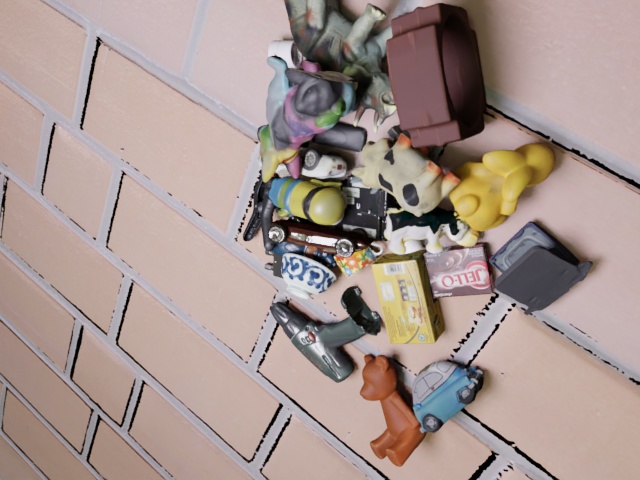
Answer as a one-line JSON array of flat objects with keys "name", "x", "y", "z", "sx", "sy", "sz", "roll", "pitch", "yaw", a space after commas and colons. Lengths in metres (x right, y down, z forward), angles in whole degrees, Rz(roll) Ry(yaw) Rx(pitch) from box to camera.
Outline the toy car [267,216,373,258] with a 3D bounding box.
[{"name": "toy car", "x": -0.002, "y": -0.003, "z": 1.017, "sx": 0.202, "sy": 0.089, "sz": 0.053, "roll": 12, "pitch": 105, "yaw": 19}]

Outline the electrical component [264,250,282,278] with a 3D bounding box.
[{"name": "electrical component", "x": -0.083, "y": 0.053, "z": 1.201, "sx": 0.094, "sy": 0.021, "sz": 0.063, "roll": 14, "pitch": 112, "yaw": 27}]

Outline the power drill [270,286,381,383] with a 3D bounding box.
[{"name": "power drill", "x": 0.015, "y": 0.184, "z": 1.153, "sx": 0.207, "sy": 0.086, "sz": 0.232, "roll": -42, "pitch": 84, "yaw": 30}]

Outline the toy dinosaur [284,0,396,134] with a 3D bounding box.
[{"name": "toy dinosaur", "x": 0.023, "y": -0.359, "z": 0.955, "sx": 0.405, "sy": 0.131, "sz": 0.192, "roll": 46, "pitch": 122, "yaw": 18}]

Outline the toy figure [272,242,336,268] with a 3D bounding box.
[{"name": "toy figure", "x": -0.031, "y": 0.021, "z": 1.139, "sx": 0.155, "sy": 0.064, "sz": 0.058, "roll": 17, "pitch": 72, "yaw": 21}]

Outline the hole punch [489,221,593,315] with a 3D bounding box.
[{"name": "hole punch", "x": 0.362, "y": 0.045, "z": 0.908, "sx": 0.116, "sy": 0.092, "sz": 0.142, "roll": 30, "pitch": 120, "yaw": -15}]

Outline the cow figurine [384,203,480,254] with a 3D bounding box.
[{"name": "cow figurine", "x": 0.200, "y": -0.030, "z": 0.947, "sx": 0.167, "sy": 0.068, "sz": 0.098, "roll": -3, "pitch": 129, "yaw": 1}]

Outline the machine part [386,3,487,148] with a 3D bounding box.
[{"name": "machine part", "x": 0.184, "y": -0.251, "z": 0.835, "sx": 0.087, "sy": 0.201, "sz": 0.201, "roll": -7, "pitch": 103, "yaw": 34}]

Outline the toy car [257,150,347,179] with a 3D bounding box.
[{"name": "toy car", "x": -0.038, "y": -0.151, "z": 1.059, "sx": 0.202, "sy": 0.073, "sz": 0.056, "roll": 10, "pitch": 100, "yaw": 40}]

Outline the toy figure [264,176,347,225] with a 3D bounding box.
[{"name": "toy figure", "x": -0.032, "y": -0.075, "z": 1.028, "sx": 0.180, "sy": 0.089, "sz": 0.082, "roll": 20, "pitch": 122, "yaw": 30}]

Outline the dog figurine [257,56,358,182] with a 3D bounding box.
[{"name": "dog figurine", "x": -0.036, "y": -0.191, "z": 0.921, "sx": 0.192, "sy": 0.108, "sz": 0.219, "roll": 37, "pitch": 128, "yaw": 36}]

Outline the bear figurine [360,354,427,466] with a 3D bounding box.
[{"name": "bear figurine", "x": 0.132, "y": 0.339, "z": 1.105, "sx": 0.195, "sy": 0.132, "sz": 0.120, "roll": 56, "pitch": 158, "yaw": -4}]

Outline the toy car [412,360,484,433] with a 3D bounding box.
[{"name": "toy car", "x": 0.233, "y": 0.290, "z": 1.040, "sx": 0.103, "sy": 0.109, "sz": 0.161, "roll": 45, "pitch": 119, "yaw": 16}]

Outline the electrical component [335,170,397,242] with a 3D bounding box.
[{"name": "electrical component", "x": 0.089, "y": -0.070, "z": 1.038, "sx": 0.115, "sy": 0.058, "sz": 0.134, "roll": 11, "pitch": 111, "yaw": 25}]

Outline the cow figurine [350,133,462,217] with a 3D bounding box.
[{"name": "cow figurine", "x": 0.132, "y": -0.110, "z": 0.905, "sx": 0.127, "sy": 0.085, "sz": 0.195, "roll": -54, "pitch": 42, "yaw": 17}]

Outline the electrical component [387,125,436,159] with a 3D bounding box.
[{"name": "electrical component", "x": 0.162, "y": -0.162, "z": 0.976, "sx": 0.102, "sy": 0.045, "sz": 0.078, "roll": 50, "pitch": 152, "yaw": 11}]

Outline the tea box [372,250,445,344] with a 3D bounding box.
[{"name": "tea box", "x": 0.172, "y": 0.112, "z": 1.041, "sx": 0.098, "sy": 0.068, "sz": 0.169, "roll": -6, "pitch": 104, "yaw": 32}]

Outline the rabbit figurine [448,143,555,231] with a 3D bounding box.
[{"name": "rabbit figurine", "x": 0.294, "y": -0.102, "z": 0.867, "sx": 0.173, "sy": 0.162, "sz": 0.122, "roll": -30, "pitch": 77, "yaw": 17}]

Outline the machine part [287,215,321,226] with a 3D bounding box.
[{"name": "machine part", "x": -0.016, "y": -0.027, "z": 1.111, "sx": 0.139, "sy": 0.084, "sz": 0.039, "roll": 29, "pitch": 86, "yaw": 7}]

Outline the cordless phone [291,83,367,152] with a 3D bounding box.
[{"name": "cordless phone", "x": 0.005, "y": -0.243, "z": 1.031, "sx": 0.184, "sy": 0.089, "sz": 0.146, "roll": 15, "pitch": 115, "yaw": 14}]
